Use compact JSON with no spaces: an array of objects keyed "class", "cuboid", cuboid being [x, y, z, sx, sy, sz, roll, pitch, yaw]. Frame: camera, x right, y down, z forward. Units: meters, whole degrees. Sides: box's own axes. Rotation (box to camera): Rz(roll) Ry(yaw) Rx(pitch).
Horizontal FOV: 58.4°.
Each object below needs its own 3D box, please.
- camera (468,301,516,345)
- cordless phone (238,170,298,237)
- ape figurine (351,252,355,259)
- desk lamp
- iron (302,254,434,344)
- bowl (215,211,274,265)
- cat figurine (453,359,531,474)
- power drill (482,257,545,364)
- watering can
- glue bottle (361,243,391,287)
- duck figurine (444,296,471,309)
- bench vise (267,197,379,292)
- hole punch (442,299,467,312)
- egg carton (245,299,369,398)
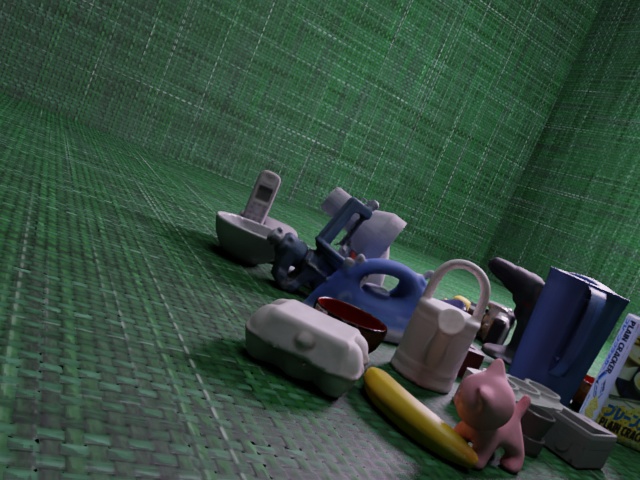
[{"class":"camera","cuboid":[0.417,0.198,1.448,0.136,0.101,0.144,26,7,23]},{"class":"cordless phone","cuboid":[-0.107,-0.052,1.284,0.148,0.185,0.094,21,7,-15]},{"class":"ape figurine","cuboid":[0.078,0.062,1.417,0.078,0.092,0.076,19,8,-28]},{"class":"desk lamp","cuboid":[0.050,0.011,1.196,0.203,0.213,0.118,24,7,5]},{"class":"iron","cuboid":[0.095,0.091,1.025,0.259,0.141,0.118,19,8,-32]},{"class":"bowl","cuboid":[-0.147,0.005,1.178,0.167,0.075,0.167,23,7,-3]},{"class":"cat figurine","cuboid":[0.196,0.195,0.651,0.128,0.118,0.067,18,8,-36]},{"class":"power drill","cuboid":[0.450,0.174,1.287,0.229,0.208,0.076,24,7,6]},{"class":"watering can","cuboid":[0.192,0.124,0.863,0.101,0.194,0.172,22,7,-12]},{"class":"glue bottle","cuboid":[0.129,0.053,1.306,0.037,0.173,0.078,20,7,-27]},{"class":"duck figurine","cuboid":[0.332,0.179,1.375,0.104,0.086,0.077,23,7,1]},{"class":"bench vise","cuboid":[0.016,0.008,1.080,0.208,0.220,0.121,18,8,-35]},{"class":"hole punch","cuboid":[0.256,0.160,1.242,0.101,0.091,0.108,23,7,-1]},{"class":"egg carton","cuboid":[-0.015,0.126,0.692,0.150,0.069,0.107,24,7,10]}]
